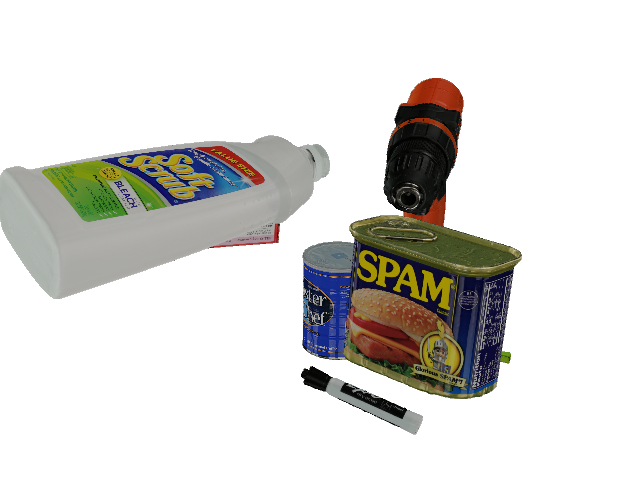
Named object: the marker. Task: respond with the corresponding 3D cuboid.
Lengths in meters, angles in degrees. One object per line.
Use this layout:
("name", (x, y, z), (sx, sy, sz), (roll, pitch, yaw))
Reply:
("marker", (0.037, 0.148, 0.997), (0.121, 0.020, 0.020), (23, 6, 15))

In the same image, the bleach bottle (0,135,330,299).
("bleach bottle", (-0.105, -0.036, 0.808), (0.250, 0.068, 0.103), (-19, 50, -33))

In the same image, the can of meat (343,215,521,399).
("can of meat", (0.063, 0.039, 0.635), (0.102, 0.084, 0.057), (19, 22, 38))

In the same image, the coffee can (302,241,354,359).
("coffee can", (0.025, 0.085, 1.519), (0.103, 0.140, 0.103), (1, 21, 0))

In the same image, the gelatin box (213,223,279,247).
("gelatin box", (-0.090, -0.022, 1.020), (0.089, 0.030, 0.073), (-5, 25, -15))

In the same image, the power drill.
("power drill", (0.080, -0.017, 0.856), (0.057, 0.188, 0.184), (9, 32, 11))

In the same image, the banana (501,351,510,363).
("banana", (0.137, 0.093, 1.207), (0.069, 0.037, 0.198), (5, 24, -25))
